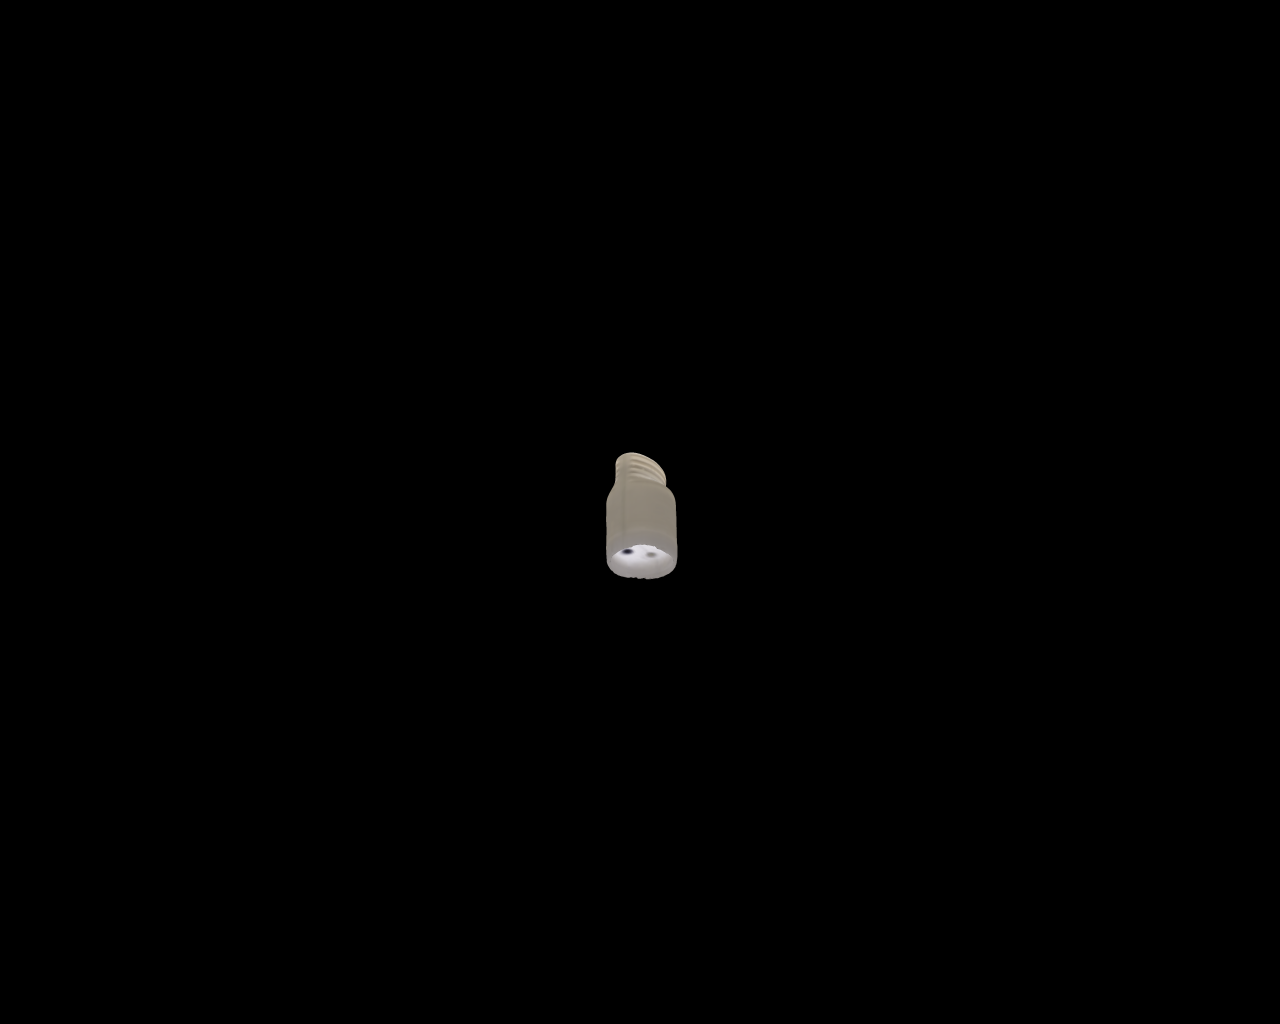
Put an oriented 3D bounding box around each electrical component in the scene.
[{"bbox_3d":[0.001,-0.003,0.650,0.043,0.081,0.043,0,-32,0],"label":"electrical component"}]
